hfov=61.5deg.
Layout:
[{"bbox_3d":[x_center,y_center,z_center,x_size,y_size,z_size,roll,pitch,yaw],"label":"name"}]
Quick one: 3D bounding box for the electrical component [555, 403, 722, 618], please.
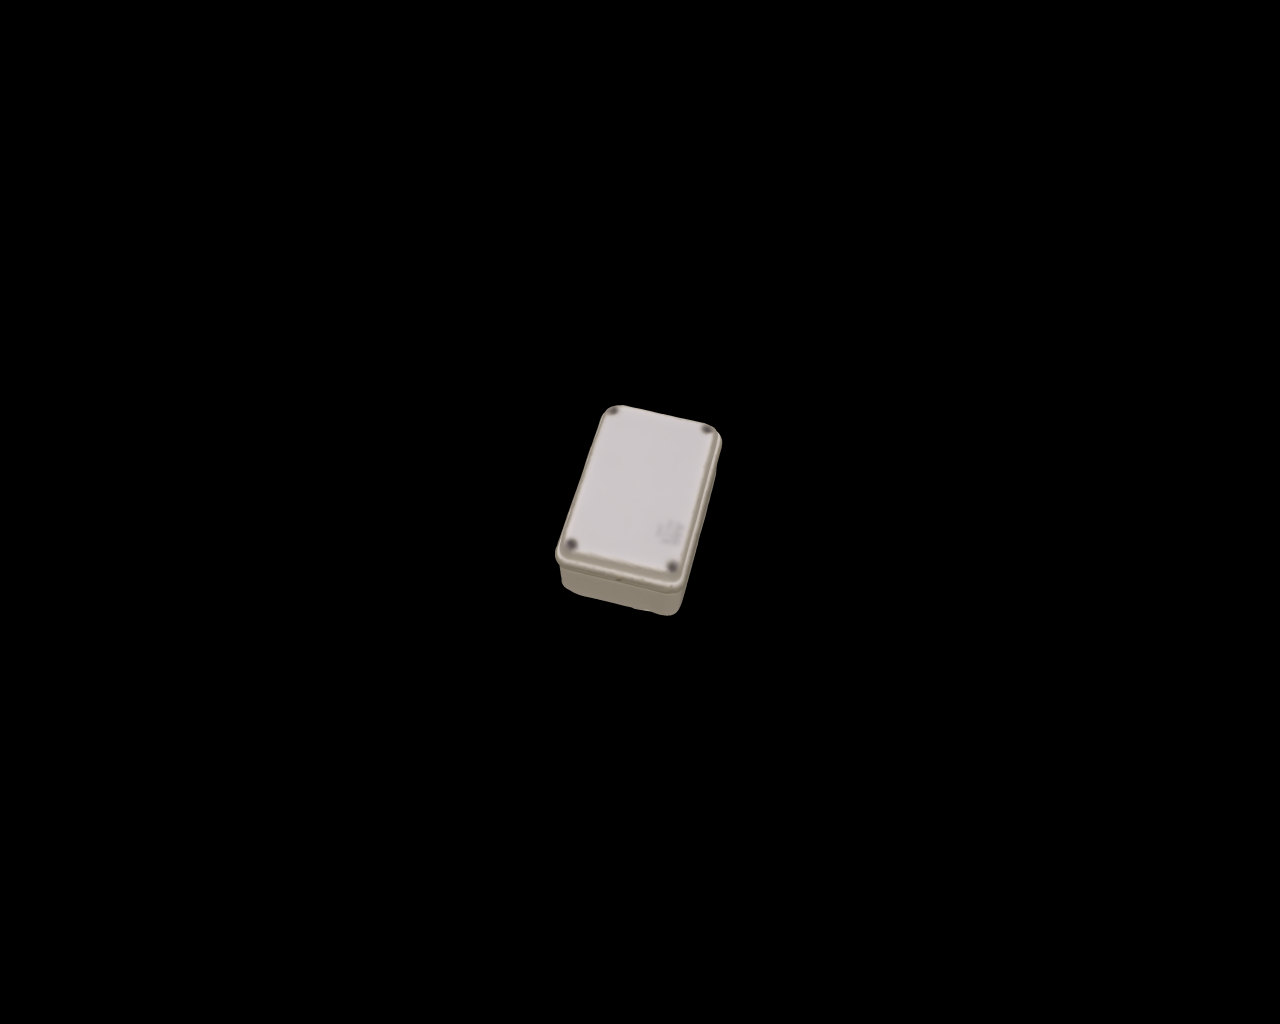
[{"bbox_3d":[0.001,-0.003,0.650,0.078,0.113,0.057,13,-28,7],"label":"electrical component"}]
